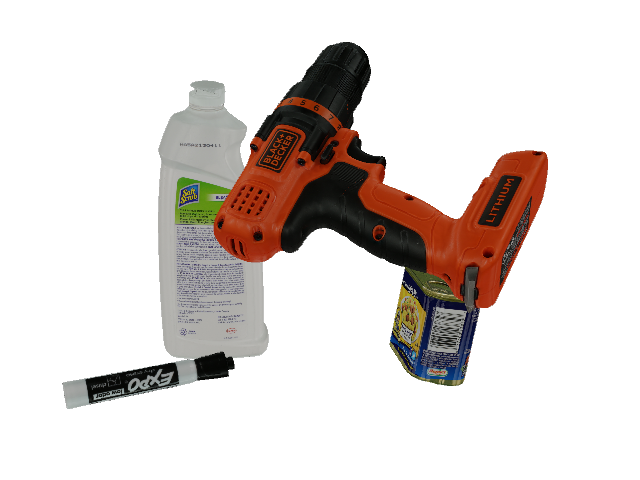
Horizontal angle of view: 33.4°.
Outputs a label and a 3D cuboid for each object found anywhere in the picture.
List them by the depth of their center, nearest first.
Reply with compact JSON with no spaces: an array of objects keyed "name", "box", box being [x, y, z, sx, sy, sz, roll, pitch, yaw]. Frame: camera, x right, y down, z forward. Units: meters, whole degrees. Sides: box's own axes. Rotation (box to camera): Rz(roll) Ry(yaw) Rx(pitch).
[{"name":"power drill","box":[0.047,-0.044,0.693,0.188,0.184,0.057,18,-29,20]},{"name":"marker","box":[-0.120,0.098,0.756,0.121,0.020,0.020,-10,3,-16]},{"name":"can of meat","box":[0.101,0.070,0.942,0.057,0.084,0.102,7,16,-13]},{"name":"bleach bottle","box":[-0.095,-0.018,0.962,0.102,0.251,0.068,-1,23,-10]}]
